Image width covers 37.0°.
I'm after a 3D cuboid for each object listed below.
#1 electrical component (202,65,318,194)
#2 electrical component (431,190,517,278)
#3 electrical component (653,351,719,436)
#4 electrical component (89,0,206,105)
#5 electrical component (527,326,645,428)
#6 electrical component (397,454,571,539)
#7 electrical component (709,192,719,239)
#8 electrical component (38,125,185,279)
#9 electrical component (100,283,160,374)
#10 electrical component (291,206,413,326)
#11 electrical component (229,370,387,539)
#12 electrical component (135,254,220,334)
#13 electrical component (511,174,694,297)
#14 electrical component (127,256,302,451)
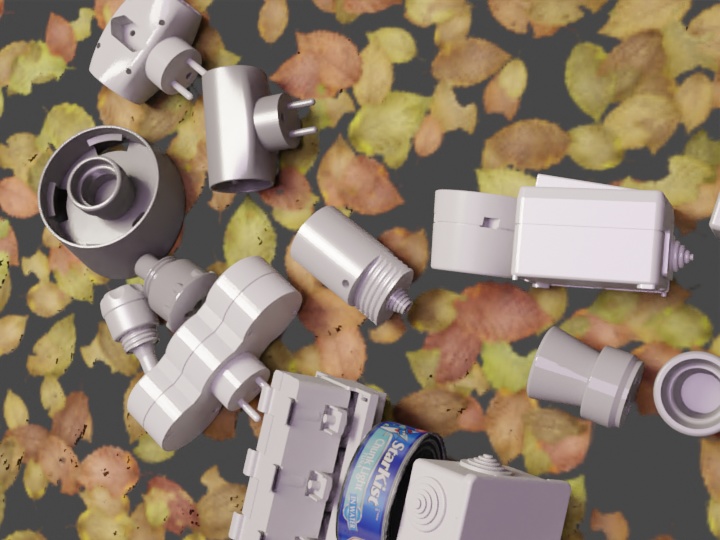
[{"bbox_3d":[-0.065,-0.095,0.713,0.079,0.043,0.077,-8,82,20],"label":"electrical component"},{"bbox_3d":[0.070,-0.021,0.646,0.055,0.055,0.047,7,91,22],"label":"electrical component"},{"bbox_3d":[0.187,0.067,0.588,0.045,0.055,0.045,-2,84,22],"label":"electrical component"},{"bbox_3d":[-0.137,-0.148,0.747,0.079,0.043,0.077,40,100,21],"label":"electrical component"},{"bbox_3d":[0.130,0.062,0.617,0.055,0.045,0.045,20,92,22],"label":"electrical component"},{"bbox_3d":[0.065,0.154,0.605,0.048,0.100,0.099,12,89,49],"label":"electrical component"},{"bbox_3d":[0.239,-0.041,0.583,0.077,0.047,0.065,18,91,23],"label":"electrical component"},{"bbox_3d":[-0.173,-0.049,0.754,0.099,0.064,0.099,-4,73,12],"label":"electrical component"},{"bbox_3d":[-0.154,0.042,0.739,0.035,0.035,0.061,-28,78,17],"label":"electrical component"},{"bbox_3d":[0.000,0.000,0.677,0.081,0.043,0.043,39,99,21],"label":"electrical component"},{"bbox_3d":[-0.034,0.126,0.660,0.079,0.063,0.121,12,89,63],"label":"electrical component"},{"bbox_3d":[-0.126,0.011,0.727,0.062,0.048,0.048,34,97,28],"label":"electrical component"},{"bbox_3d":[0.141,-0.019,0.612,0.096,0.062,0.061,4,86,22],"label":"electrical component"},{"bbox_3d":[-0.084,0.066,0.699,0.074,0.052,0.138,42,101,20],"label":"electrical component"}]
